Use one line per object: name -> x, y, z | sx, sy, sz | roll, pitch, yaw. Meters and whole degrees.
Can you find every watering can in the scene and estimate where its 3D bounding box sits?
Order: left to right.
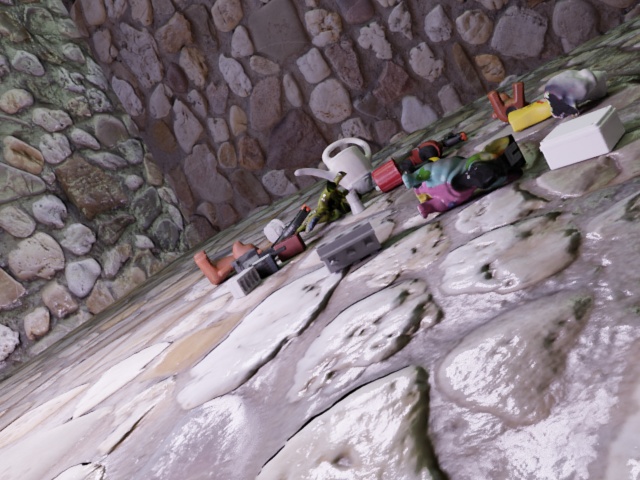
watering can -> 0.085, -0.267, 1.989 | 0.352, 0.225, 0.102 | -35, -9, -28

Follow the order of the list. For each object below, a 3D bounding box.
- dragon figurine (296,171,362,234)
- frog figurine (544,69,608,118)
dragon figurine -> 0.005, -0.087, 1.720 | 0.418, 0.122, 0.238 | -44, 0, -44
frog figurine -> 0.655, -0.390, 1.298 | 0.160, 0.123, 0.136 | -41, -10, -3
